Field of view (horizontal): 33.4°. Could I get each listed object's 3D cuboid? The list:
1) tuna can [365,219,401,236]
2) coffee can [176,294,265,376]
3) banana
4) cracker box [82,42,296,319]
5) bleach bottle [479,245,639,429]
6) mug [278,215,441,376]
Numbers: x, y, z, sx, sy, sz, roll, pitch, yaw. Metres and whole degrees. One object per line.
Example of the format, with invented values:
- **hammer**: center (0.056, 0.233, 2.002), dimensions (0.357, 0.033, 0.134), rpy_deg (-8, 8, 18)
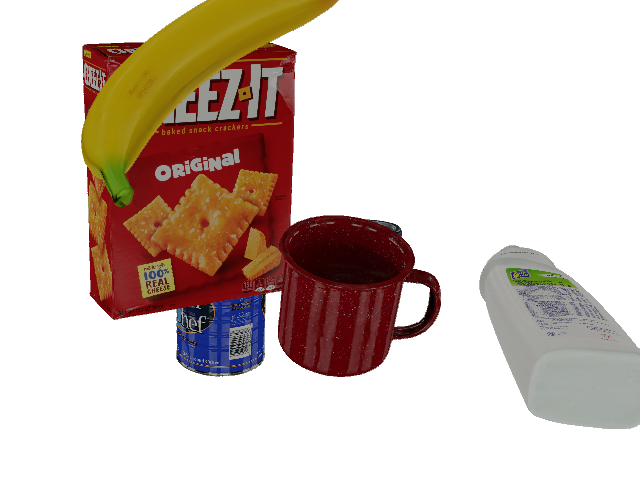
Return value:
- **tuna can**: center (0.039, 0.003, 1.064), dimensions (0.086, 0.034, 0.086), rpy_deg (0, 13, 0)
- **coffee can**: center (-0.111, 0.066, 1.198), dimensions (0.103, 0.140, 0.103), rpy_deg (2, 22, -1)
- **banana**: center (-0.067, -0.092, 0.578), dimensions (0.070, 0.197, 0.037), rpy_deg (29, -29, 20)
- **cracker box**: center (-0.106, -0.053, 0.882), dimensions (0.163, 0.214, 0.072), rpy_deg (-7, 21, -28)
- **bleach bottle**: center (0.197, 0.065, 0.907), dimensions (0.102, 0.068, 0.251), rpy_deg (6, 21, -5)
- **mug**: center (0.026, 0.041, 0.745), dimensions (0.117, 0.081, 0.093), rpy_deg (5, 31, -5)
